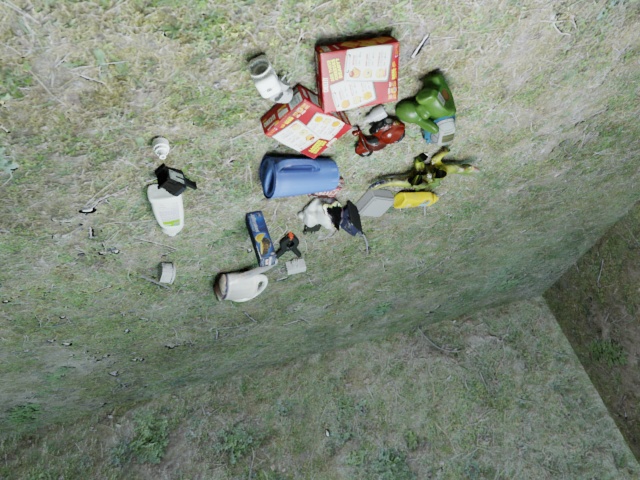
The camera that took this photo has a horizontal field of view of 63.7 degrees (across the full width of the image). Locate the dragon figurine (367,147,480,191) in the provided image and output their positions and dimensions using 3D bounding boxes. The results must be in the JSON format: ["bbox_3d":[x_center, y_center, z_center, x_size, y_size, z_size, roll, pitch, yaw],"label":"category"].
[{"bbox_3d":[0.391,-0.223,1.930,0.409,0.124,0.240,-16,160,11],"label":"dragon figurine"}]

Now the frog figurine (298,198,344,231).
[{"bbox_3d":[0.006,-0.096,1.915,0.159,0.125,0.135,-2,144,48],"label":"frog figurine"}]

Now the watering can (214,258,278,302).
[{"bbox_3d":[-0.317,0.170,2.145,0.225,0.106,0.340,-1,146,-29],"label":"watering can"}]
